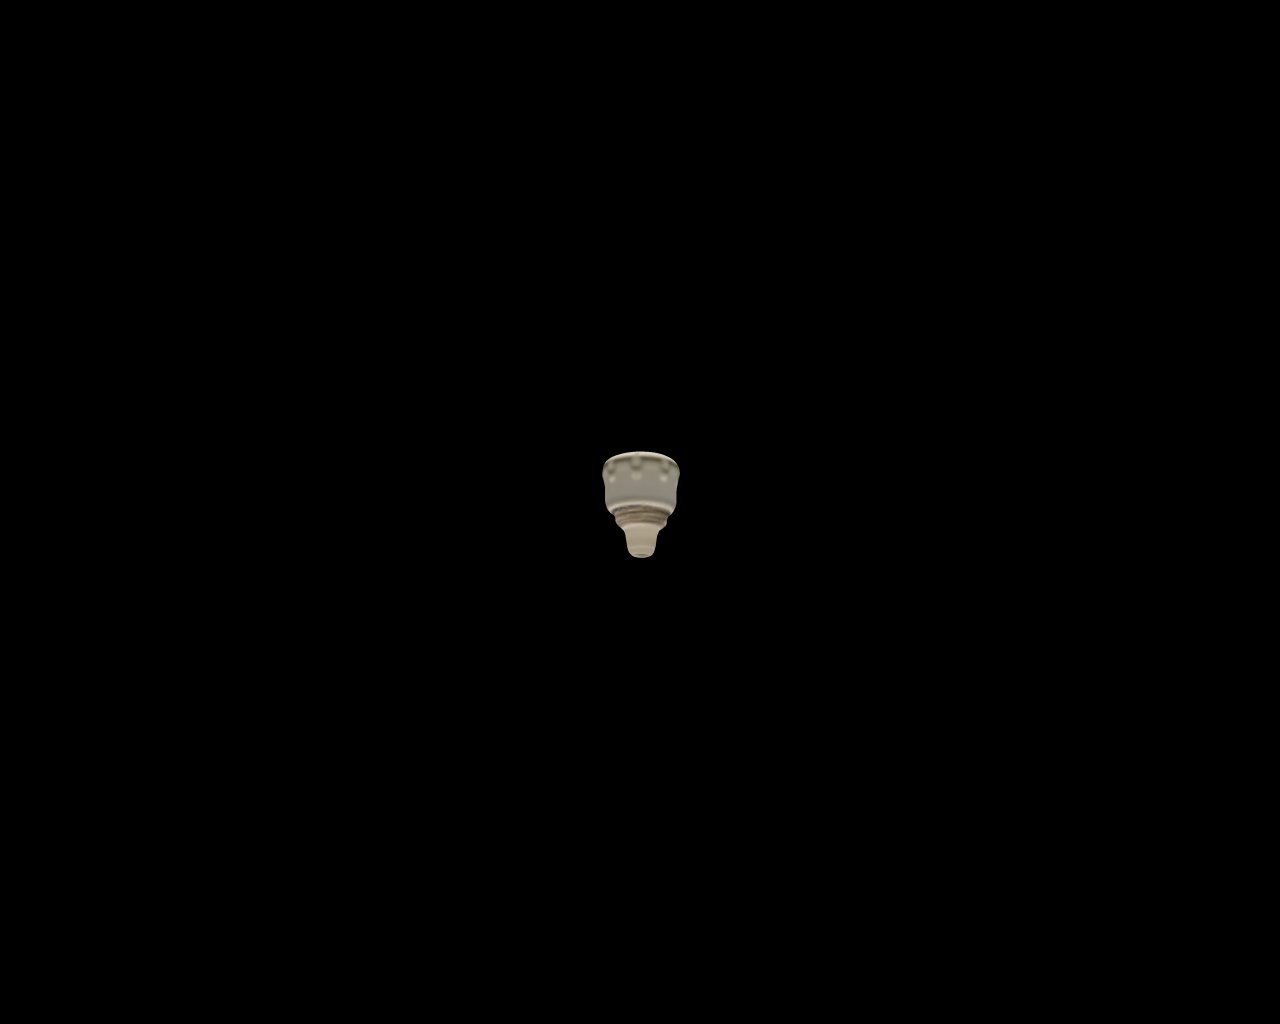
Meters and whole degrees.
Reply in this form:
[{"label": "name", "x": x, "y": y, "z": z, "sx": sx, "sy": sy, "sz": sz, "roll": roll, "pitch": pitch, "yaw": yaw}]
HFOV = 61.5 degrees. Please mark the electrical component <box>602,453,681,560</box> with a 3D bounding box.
[{"label": "electrical component", "x": 0.001, "y": -0.003, "z": 0.650, "sx": 0.048, "sy": 0.062, "sz": 0.048, "roll": 0, "pitch": -15, "yaw": 0}]
